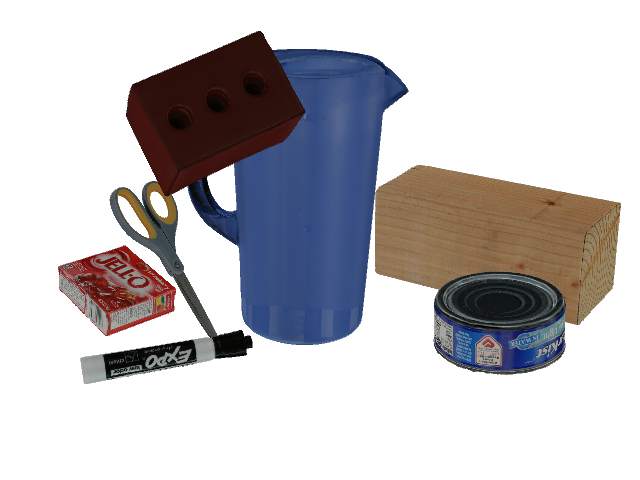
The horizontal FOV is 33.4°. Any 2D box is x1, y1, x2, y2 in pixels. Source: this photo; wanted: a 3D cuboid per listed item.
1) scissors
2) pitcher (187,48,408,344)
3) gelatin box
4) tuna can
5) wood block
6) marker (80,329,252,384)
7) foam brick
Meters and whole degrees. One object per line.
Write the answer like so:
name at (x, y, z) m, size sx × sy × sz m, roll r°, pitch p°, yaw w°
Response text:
scissors at (-0.162, 0.014, 1.215) m, size 0.016 × 0.201 × 0.096 m, roll -27°, pitch 18°, yaw 38°
pitcher at (-0.024, -0.040, 0.915) m, size 0.144 × 0.243 × 0.149 m, roll -15°, pitch 26°, yaw -40°
gelatin box at (-0.187, 0.044, 0.980) m, size 0.073 × 0.030 × 0.089 m, roll -19°, pitch 40°, yaw -36°
tuna can at (0.117, 0.052, 0.696) m, size 0.086 × 0.034 × 0.086 m, roll -3°, pitch 23°, yaw 1°
wood block at (0.161, -0.002, 0.996) m, size 0.206 × 0.090 × 0.090 m, roll 14°, pitch 27°, yaw 31°
marker at (-0.107, 0.081, 0.753) m, size 0.121 × 0.020 × 0.020 m, roll -9°, pitch 2°, yaw -14°
foam brick at (-0.058, -0.067, 0.571) m, size 0.078 × 0.053 × 0.051 m, roll -28°, pitch -4°, yaw -17°
